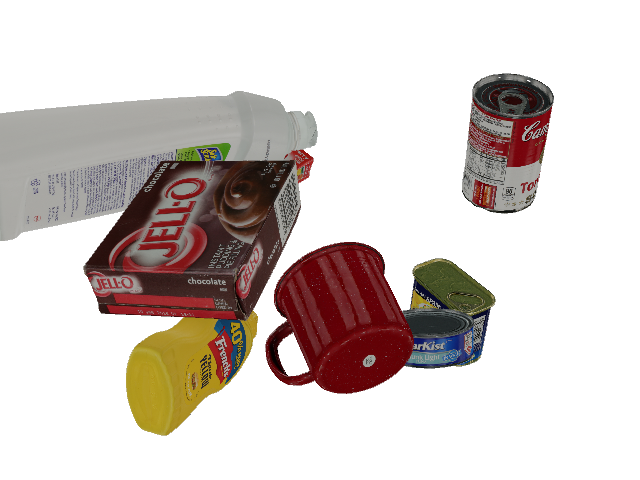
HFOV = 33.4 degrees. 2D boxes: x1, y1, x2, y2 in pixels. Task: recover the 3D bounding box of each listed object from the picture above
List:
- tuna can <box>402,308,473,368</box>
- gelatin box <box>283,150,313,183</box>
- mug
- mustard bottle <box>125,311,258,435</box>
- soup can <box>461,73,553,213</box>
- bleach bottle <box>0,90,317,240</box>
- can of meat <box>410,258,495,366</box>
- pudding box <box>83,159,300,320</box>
[{"bbox_3d":[0.103,0.092,1.013,0.086,0.034,0.086,-3,13,0],"label":"tuna can"},{"bbox_3d":[-0.064,-0.079,1.004,0.073,0.030,0.089,-32,62,-34],"label":"gelatin box"},{"bbox_3d":[0.010,0.068,0.814,0.117,0.081,0.093,-31,-39,8],"label":"mug"},{"bbox_3d":[-0.120,0.115,1.094,0.058,0.096,0.191,9,23,26],"label":"mustard bottle"},{"bbox_3d":[0.159,-0.083,0.921,0.068,0.102,0.068,1,38,-1],"label":"soup can"},{"bbox_3d":[-0.125,-0.064,0.813,0.250,0.068,0.103,-10,-27,-20],"label":"bleach bottle"},{"bbox_3d":[0.147,0.084,1.226,0.057,0.084,0.102,-18,40,-30],"label":"can of meat"},{"bbox_3d":[-0.068,-0.003,0.606,0.090,0.039,0.113,2,34,18],"label":"pudding box"}]
